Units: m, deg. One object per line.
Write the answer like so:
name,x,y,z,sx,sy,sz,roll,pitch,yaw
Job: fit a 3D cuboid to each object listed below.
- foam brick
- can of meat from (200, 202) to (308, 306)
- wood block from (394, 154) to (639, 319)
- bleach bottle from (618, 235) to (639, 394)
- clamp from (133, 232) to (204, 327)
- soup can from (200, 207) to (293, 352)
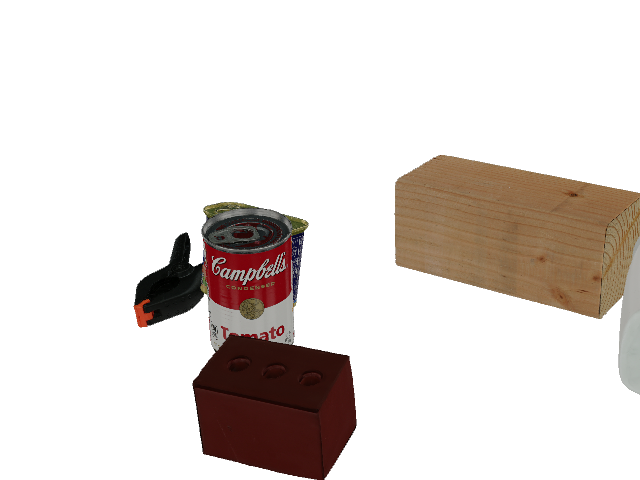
foam brick,-0.025,0.094,0.605,0.078,0.051,0.053,8,30,20
can of meat,-0.066,0.016,1.028,0.102,0.084,0.057,16,18,29
wood block,0.178,-0.009,0.980,0.206,0.090,0.090,15,29,33
bleach bottle,0.270,0.037,0.760,0.103,0.068,0.250,9,21,17
clamp,-0.146,0.043,1.222,0.120,0.039,0.171,-2,32,26
soup can,-0.054,0.035,0.818,0.068,0.102,0.068,-1,28,0
